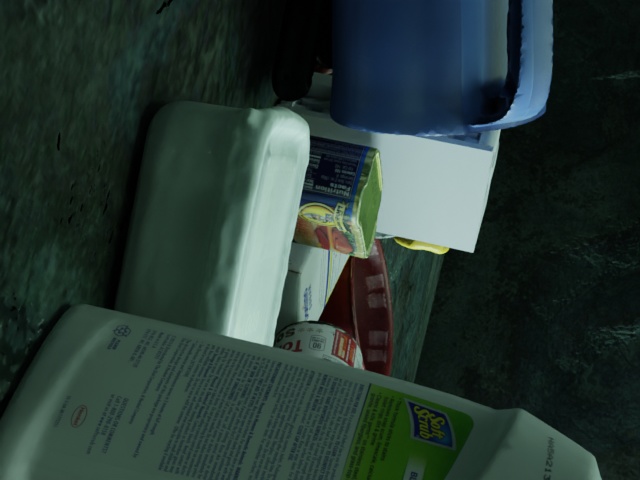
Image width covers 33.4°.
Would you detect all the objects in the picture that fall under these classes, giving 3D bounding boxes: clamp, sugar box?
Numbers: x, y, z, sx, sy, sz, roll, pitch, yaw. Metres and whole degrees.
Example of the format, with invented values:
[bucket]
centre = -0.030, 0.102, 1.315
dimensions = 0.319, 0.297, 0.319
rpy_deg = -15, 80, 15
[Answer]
[clamp]
centre = -0.003, -0.172, 0.671
dimensions = 0.120, 0.039, 0.171
rpy_deg = -71, 163, -60
[sugar box]
centre = -0.006, 0.001, 0.829
dimensions = 0.176, 0.048, 0.093
rpy_deg = -58, 158, -47

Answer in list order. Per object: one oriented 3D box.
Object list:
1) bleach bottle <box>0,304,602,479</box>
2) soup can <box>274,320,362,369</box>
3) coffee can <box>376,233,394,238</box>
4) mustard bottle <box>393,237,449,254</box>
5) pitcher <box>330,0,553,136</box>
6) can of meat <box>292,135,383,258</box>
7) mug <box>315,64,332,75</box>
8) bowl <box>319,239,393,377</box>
[bleach bottle]
centre = 0.004, 0.097, 0.418
dimensions = 0.068, 0.251, 0.102
rpy_deg = 90, 16, -49
[soup can]
centre = -0.009, 0.114, 0.736
dimensions = 0.102, 0.068, 0.068
rpy_deg = -77, 173, -48
[coffee can]
centre = 0.063, -0.074, 0.966
dimensions = 0.140, 0.103, 0.103
rpy_deg = -57, 157, -64
[mustard bottle]
centre = 0.120, -0.086, 1.085
dimensions = 0.096, 0.058, 0.192
rpy_deg = -94, -165, -82
[pitcher]
centre = 0.072, -0.185, 0.614
dimensions = 0.144, 0.149, 0.243
rpy_deg = -42, 133, -59
[can of meat]
centre = -0.006, -0.031, 0.691
dimensions = 0.102, 0.084, 0.057
rpy_deg = 72, 31, -70
[mug]
centre = 0.033, -0.126, 0.822
dimensions = 0.117, 0.093, 0.081
rpy_deg = -30, 146, -33
[bowl]
centre = 0.025, 0.063, 0.984
dimensions = 0.162, 0.055, 0.162
rpy_deg = -6, 90, -75
